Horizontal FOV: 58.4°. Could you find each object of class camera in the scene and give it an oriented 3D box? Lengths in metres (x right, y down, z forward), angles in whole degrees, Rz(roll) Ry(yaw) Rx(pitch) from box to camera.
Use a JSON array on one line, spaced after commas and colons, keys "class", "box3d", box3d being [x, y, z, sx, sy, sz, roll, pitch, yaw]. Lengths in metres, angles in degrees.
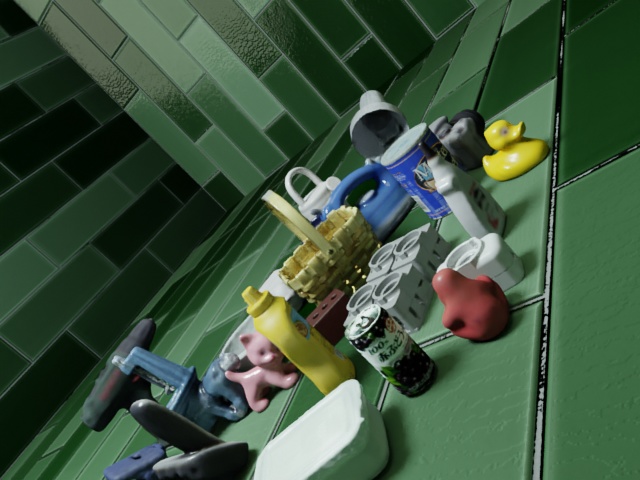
[{"class": "camera", "box3d": [0.270, -0.204, 1.117, 0.137, 0.101, 0.143, -50, 15, -23]}]

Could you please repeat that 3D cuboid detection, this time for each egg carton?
[{"class": "egg carton", "box3d": [-0.077, 0.111, 1.240, 0.107, 0.069, 0.150, -52, 16, -29]}]

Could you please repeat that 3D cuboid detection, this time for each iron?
[{"class": "iron", "box3d": [0.099, -0.088, 1.173, 0.259, 0.141, 0.118, -49, 15, -18]}]

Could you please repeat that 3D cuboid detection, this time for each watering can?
[{"class": "watering can", "box3d": [0.001, -0.099, 1.374, 0.172, 0.194, 0.101, -35, 17, 33]}]

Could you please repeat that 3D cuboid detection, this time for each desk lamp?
[{"class": "desk lamp", "box3d": [0.160, -0.225, 1.250, 0.118, 0.214, 0.203, -38, 15, 24]}]

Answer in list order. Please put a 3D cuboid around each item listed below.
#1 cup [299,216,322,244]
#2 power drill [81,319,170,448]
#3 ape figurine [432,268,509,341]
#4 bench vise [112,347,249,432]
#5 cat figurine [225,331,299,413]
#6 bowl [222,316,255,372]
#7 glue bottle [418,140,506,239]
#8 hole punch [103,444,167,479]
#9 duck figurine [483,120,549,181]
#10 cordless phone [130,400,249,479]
[{"class": "cup", "box3d": [0.011, 0.004, 1.248, 0.091, 0.095, 0.118, -32, 19, 40]}, {"class": "power drill", "box3d": [-0.350, 0.305, 1.154, 0.230, 0.208, 0.075, -52, 16, -28]}, {"class": "ape figurine", "box3d": [0.163, 0.066, 0.646, 0.078, 0.092, 0.076, -42, 14, 7]}, {"class": "bench vise", "box3d": [-0.236, 0.240, 0.997, 0.207, 0.220, 0.121, -43, 14, 3]}, {"class": "cat figurine", "box3d": [-0.098, 0.199, 0.941, 0.128, 0.118, 0.067, -42, 14, 8]}, {"class": "bowl", "box3d": [-0.107, 0.193, 1.073, 0.167, 0.075, 0.167, -41, 14, 13]}, {"class": "glue bottle", "box3d": [0.192, -0.071, 0.796, 0.037, 0.173, 0.078, -33, 18, 38]}, {"class": "hole punch", "box3d": [-0.317, 0.404, 1.015, 0.101, 0.091, 0.108, -52, 16, -28]}, {"class": "duck figurine", "box3d": [0.296, -0.149, 0.912, 0.104, 0.086, 0.078, -28, 22, 49]}, {"class": "cordless phone", "box3d": [-0.210, 0.295, 0.836, 0.147, 0.185, 0.094, -32, 19, 40]}]
